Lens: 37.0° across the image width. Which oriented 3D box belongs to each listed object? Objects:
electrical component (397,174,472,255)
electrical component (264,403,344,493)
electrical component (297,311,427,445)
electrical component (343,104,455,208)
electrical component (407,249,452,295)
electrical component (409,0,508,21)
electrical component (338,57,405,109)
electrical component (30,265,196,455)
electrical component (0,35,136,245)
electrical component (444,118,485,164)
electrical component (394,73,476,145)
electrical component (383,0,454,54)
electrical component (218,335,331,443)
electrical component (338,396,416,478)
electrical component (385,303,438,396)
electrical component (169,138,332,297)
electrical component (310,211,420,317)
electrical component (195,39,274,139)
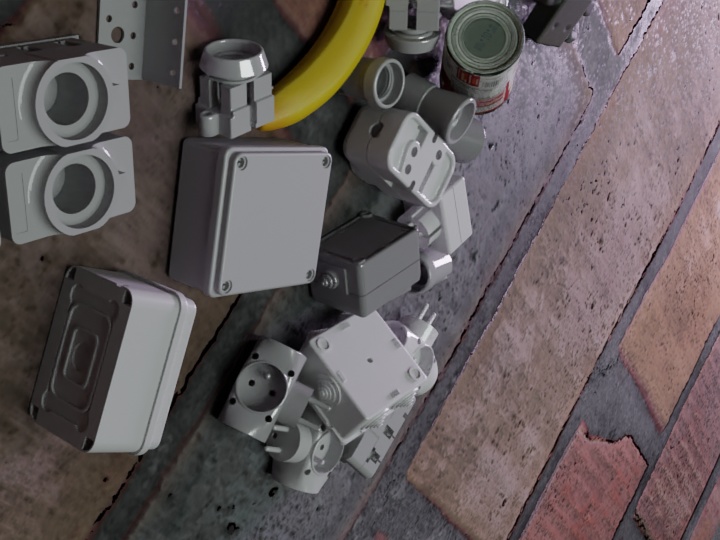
[{"bbox_3d":[0.060,-0.045,0.988,0.077,0.047,0.065,-42,135,-34],"label":"electrical component"},{"bbox_3d":[-0.054,0.148,0.929,0.079,0.044,0.077,21,88,-54],"label":"electrical component"},{"bbox_3d":[-0.002,0.088,0.925,0.100,0.099,0.048,-28,166,-43],"label":"electrical component"},{"bbox_3d":[0.031,-0.098,0.917,0.095,0.059,0.053,38,75,-52],"label":"electrical component"},{"bbox_3d":[0.061,-0.001,1.017,0.046,0.040,0.040,-20,121,-53],"label":"electrical component"},{"bbox_3d":[0.092,-0.267,0.933,0.100,0.048,0.099,-11,114,-49],"label":"electrical component"},{"bbox_3d":[0.007,-0.154,0.873,0.040,0.046,0.040,-25,124,-44],"label":"electrical component"},{"bbox_3d":[-0.165,0.060,0.720,0.057,0.078,0.113,11,96,-51],"label":"electrical component"},{"bbox_3d":[-0.218,-0.066,0.611,0.186,0.060,0.105,-23,123,-45],"label":"electrical component"},{"bbox_3d":[0.079,-0.125,0.984,0.065,0.044,0.044,10,97,-48],"label":"electrical component"},{"bbox_3d":[0.062,-0.143,0.932,0.044,0.065,0.044,-46,156,-27],"label":"electrical component"},{"bbox_3d":[0.044,-0.212,0.890,0.048,0.066,0.055,-82,174,-55],"label":"electrical component"},{"bbox_3d":[-0.063,0.104,0.874,0.077,0.079,0.044,-64,179,-10],"label":"electrical component"},{"bbox_3d":[0.002,0.135,0.990,0.089,0.050,0.055,-59,142,-17],"label":"electrical component"},{"bbox_3d":[0.050,0.070,1.028,0.079,0.044,0.077,-59,142,-16],"label":"electrical component"},{"bbox_3d":[-0.081,-0.042,0.801,0.109,0.056,0.108,-8,111,-51],"label":"electrical component"},{"bbox_3d":[0.000,0.000,0.919,0.096,0.062,0.061,-33,129,-40],"label":"electrical component"},{"bbox_3d":[-0.089,-0.130,0.762,0.066,0.048,0.055,-32,136,-41],"label":"electrical component"}]
